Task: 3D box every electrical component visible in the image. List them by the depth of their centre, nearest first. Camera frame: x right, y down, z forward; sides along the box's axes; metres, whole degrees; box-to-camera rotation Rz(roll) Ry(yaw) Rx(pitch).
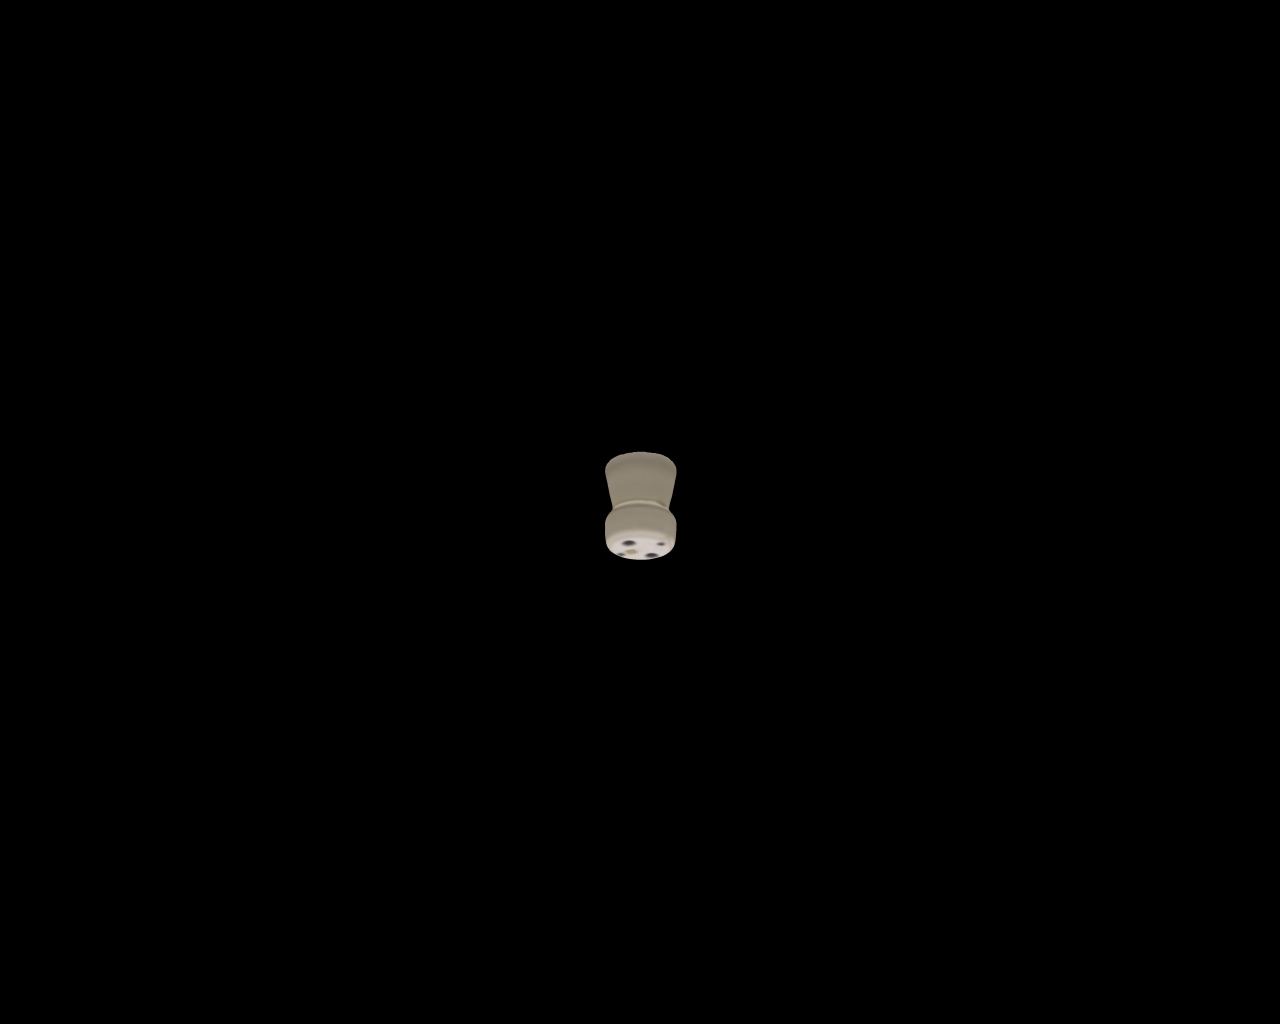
[{"bbox_3d":[0.001,-0.003,0.650,0.045,0.055,0.044,0,-24,0],"label":"electrical component"}]
